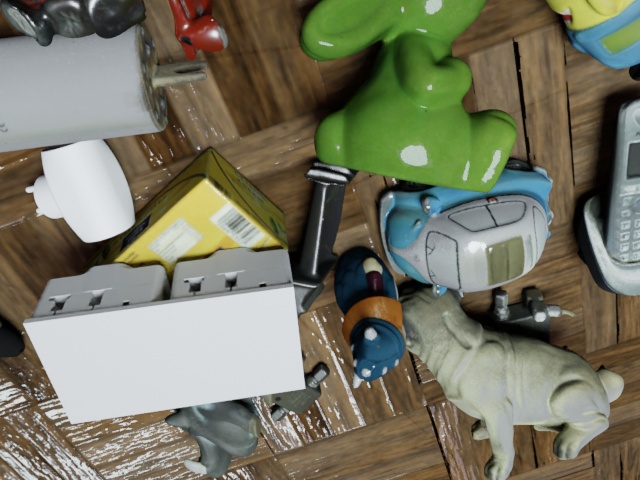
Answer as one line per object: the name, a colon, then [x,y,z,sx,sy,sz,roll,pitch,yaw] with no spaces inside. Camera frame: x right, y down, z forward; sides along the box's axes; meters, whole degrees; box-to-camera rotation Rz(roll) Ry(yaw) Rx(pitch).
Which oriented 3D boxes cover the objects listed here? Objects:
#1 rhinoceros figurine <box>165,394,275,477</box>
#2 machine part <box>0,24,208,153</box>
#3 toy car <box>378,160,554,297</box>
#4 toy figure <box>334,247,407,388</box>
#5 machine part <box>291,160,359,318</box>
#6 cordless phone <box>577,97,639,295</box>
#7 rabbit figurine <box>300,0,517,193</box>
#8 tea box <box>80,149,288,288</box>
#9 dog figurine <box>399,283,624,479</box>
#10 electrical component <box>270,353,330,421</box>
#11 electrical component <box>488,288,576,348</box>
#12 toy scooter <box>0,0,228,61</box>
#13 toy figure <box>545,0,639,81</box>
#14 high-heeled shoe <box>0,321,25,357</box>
rhinoceros figurine: [-0.108,0.163,0.547,0.112,0.073,0.190,0,117,8]
machine part: [-0.200,-0.103,0.377,0.243,0.079,0.079,-8,122,-5]
toy car: [0.139,-0.002,0.476,0.162,0.103,0.109,-11,123,1]
toy figure: [0.044,0.062,0.469,0.058,0.155,0.064,-16,121,5]
machine part: [-0.001,-0.001,0.478,0.039,0.084,0.138,18,108,19]
cordless phone: [0.317,-0.047,0.489,0.147,0.089,0.184,-10,118,-2]
rabbit figurine: [0.063,-0.134,0.398,0.159,0.121,0.170,10,101,-6]
tea box: [-0.121,0.016,0.467,0.169,0.068,0.098,-37,119,15]
dog figurine: [0.179,0.108,0.529,0.172,0.121,0.190,-28,96,-1]
electrical component: [-0.035,0.165,0.598,0.063,0.021,0.094,33,112,-24]
electrical component: [0.226,0.098,0.582,0.078,0.045,0.102,-8,122,-5]
toy scooter: [-0.115,-0.158,0.322,0.184,0.135,0.075,-12,157,-4]
toy figure: [0.208,-0.188,0.387,0.180,0.082,0.089,33,100,-20]
high-heeled shoe: [-0.329,0.001,0.445,0.248,0.086,0.145,41,77,-45]
